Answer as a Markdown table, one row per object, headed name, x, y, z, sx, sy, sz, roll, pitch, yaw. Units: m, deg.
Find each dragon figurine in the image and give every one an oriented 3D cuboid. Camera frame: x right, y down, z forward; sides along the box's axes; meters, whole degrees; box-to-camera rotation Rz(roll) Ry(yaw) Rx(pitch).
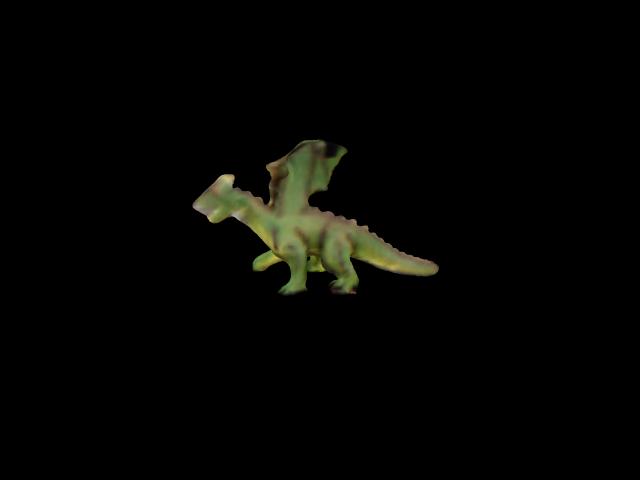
| name | x | y | z | sx | sy | sz | roll | pitch | yaw |
| --- | --- | --- | --- | --- | --- | --- | --- | --- | --- |
| dragon figurine | 0.003 | -0.043 | 0.850 | 0.411 | 0.240 | 0.124 | -3 | 16 | -9 |
